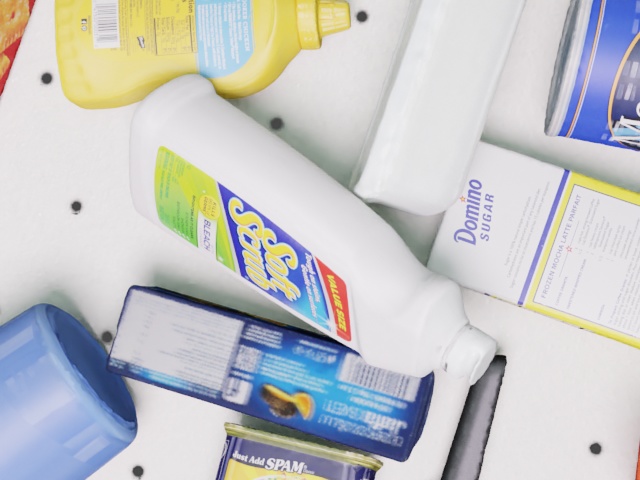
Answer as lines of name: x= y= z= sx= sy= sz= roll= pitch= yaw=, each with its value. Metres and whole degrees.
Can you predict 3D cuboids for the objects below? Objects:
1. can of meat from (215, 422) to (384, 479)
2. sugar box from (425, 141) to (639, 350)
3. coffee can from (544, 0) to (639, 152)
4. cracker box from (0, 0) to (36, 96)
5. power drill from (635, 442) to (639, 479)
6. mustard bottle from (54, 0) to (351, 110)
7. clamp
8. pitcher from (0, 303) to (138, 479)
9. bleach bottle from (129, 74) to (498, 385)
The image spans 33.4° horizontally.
can of meat: x=-0.020 y=0.168 z=0.667 sx=0.102 sy=0.057 sz=0.084 roll=10 pitch=76 yaw=15
sugar box: x=0.164 y=0.008 z=0.676 sx=0.176 sy=0.048 sz=0.093 roll=20 pitch=88 yaw=11
coffee can: x=0.217 y=-0.100 z=0.648 sx=0.140 sy=0.103 sz=0.103 roll=12 pitch=87 yaw=7
cracker box: x=-0.289 y=-0.161 z=0.726 sx=0.164 sy=0.072 sz=0.214 roll=18 pitch=87 yaw=6
power drill: x=0.272 y=0.146 z=0.594 sx=0.188 sy=0.184 sz=0.057 roll=9 pitch=86 yaw=16
mustard bottle: x=-0.075 y=-0.141 z=0.706 sx=0.191 sy=0.058 sz=0.096 roll=-3 pitch=83 yaw=7
clamp: x=0.098 y=0.200 z=0.673 sx=0.164 sy=0.036 sz=0.210 roll=44 pitch=94 yaw=7
pitcher: x=-0.234 y=0.157 z=0.671 sx=0.243 sy=0.145 sz=0.149 roll=-35 pitch=117 yaw=0
bleach bottle: x=-0.004 y=0.001 z=0.640 sx=0.251 sy=0.103 sz=0.068 roll=33 pitch=48 yaw=23
